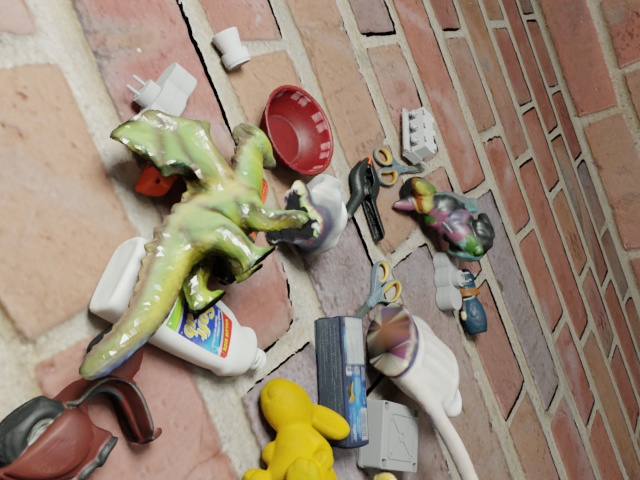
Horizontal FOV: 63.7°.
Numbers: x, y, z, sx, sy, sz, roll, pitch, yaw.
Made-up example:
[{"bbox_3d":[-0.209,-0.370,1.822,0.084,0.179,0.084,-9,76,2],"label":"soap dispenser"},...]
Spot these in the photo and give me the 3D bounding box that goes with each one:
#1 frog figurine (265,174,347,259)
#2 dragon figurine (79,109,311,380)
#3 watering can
[{"bbox_3d":[0.003,-0.043,0.862,0.161,0.123,0.135,-20,126,-57],"label":"frog figurine"},{"bbox_3d":[-0.163,-0.045,0.625,0.243,0.120,0.416,53,39,1],"label":"dragon figurine"},{"bbox_3d":[0.188,0.253,0.920,0.222,0.103,0.356,40,25,-26],"label":"watering can"}]
